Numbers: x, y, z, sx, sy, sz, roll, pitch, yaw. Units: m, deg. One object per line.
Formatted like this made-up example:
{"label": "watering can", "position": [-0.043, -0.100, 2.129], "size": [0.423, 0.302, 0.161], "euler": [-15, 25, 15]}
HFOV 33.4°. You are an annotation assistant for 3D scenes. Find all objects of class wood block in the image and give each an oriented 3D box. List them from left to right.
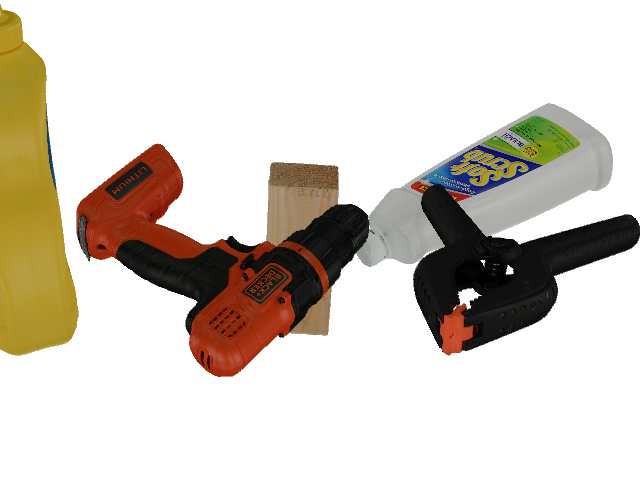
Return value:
{"label": "wood block", "position": [-0.027, 0.010, 1.400], "size": [0.090, 0.206, 0.091], "euler": [3, 24, -2]}

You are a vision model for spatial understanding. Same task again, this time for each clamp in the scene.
{"label": "clamp", "position": [0.113, 0.014, 0.738], "size": [0.165, 0.036, 0.209], "euler": [13, 29, 28]}

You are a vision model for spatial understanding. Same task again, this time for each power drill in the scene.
{"label": "power drill", "position": [-0.078, -0.001, 0.821], "size": [0.188, 0.057, 0.184], "euler": [30, 52, 23]}

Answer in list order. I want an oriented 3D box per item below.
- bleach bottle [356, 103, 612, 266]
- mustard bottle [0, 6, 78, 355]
{"label": "bleach bottle", "position": [0.147, -0.040, 1.006], "size": [0.250, 0.068, 0.103], "euler": [-28, 46, -18]}
{"label": "mustard bottle", "position": [-0.168, -0.042, 0.559], "size": [0.058, 0.192, 0.096], "euler": [-13, 31, -22]}
